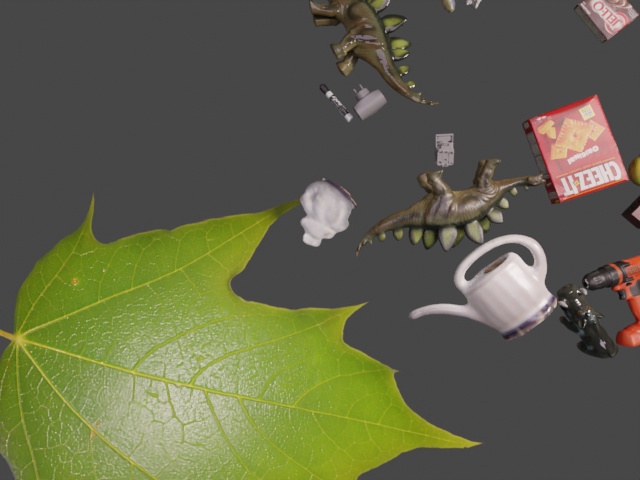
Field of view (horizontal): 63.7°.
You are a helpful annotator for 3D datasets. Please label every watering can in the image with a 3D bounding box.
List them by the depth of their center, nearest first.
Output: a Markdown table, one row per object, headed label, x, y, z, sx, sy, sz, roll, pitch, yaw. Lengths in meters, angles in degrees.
| label | x | y | z | sx | sy | sz | roll | pitch | yaw |
| --- | --- | --- | --- | --- | --- | --- | --- | --- | --- |
| watering can | 0.399 | 0.143 | 1.222 | 0.344 | 0.105 | 0.225 | -43 | 84 | 18 |

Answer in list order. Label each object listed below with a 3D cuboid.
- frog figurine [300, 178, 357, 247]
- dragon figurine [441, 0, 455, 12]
| label | x | y | z | sx | sy | sz | roll | pitch | yaw |
| --- | --- | --- | --- | --- | --- | --- | --- | --- | --- |
| frog figurine | 0.004 | -0.064 | 1.270 | 0.136 | 0.123 | 0.160 | 39 | 82 | -13 |
| dragon figurine | 0.177 | -0.721 | 1.274 | 0.242 | 0.121 | 0.414 | -12 | 78 | 14 |
